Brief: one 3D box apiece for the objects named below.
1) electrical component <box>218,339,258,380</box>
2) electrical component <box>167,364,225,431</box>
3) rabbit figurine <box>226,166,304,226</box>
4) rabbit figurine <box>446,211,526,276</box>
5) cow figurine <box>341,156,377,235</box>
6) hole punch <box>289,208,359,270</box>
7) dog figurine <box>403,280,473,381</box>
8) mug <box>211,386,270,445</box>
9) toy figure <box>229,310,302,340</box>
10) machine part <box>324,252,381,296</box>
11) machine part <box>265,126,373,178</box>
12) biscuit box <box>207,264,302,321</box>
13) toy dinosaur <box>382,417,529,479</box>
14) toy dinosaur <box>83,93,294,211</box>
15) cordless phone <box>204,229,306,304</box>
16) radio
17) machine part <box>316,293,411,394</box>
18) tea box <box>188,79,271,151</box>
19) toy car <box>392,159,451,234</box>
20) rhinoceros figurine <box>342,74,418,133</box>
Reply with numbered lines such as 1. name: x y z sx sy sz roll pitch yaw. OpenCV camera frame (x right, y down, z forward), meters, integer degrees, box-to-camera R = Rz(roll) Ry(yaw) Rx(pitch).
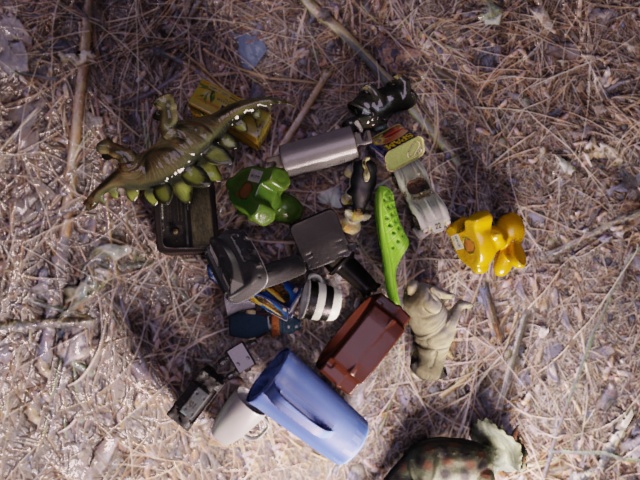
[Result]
1. electrical component: -0.169 0.255 1.159 0.094 0.021 0.063 -32 87 -10
2. electrical component: -0.248 0.317 1.087 0.058 0.134 0.115 36 82 0
3. rabbit figurine: -0.115 -0.077 1.156 0.159 0.170 0.121 7 76 37
4. rabbit figurine: 0.400 -0.003 1.208 0.173 0.122 0.162 -22 78 -27
5. cow figurine: 0.089 -0.097 1.196 0.068 0.098 0.167 9 81 -11
6. hole punch: -0.002 -0.004 1.183 0.142 0.092 0.115 -22 99 -6
7. dog figurine: 0.220 0.195 1.145 0.172 0.121 0.190 25 81 -18
8. mug: -0.166 0.376 1.119 0.109 0.081 0.107 42 97 -15
9. toy figure: -0.118 0.179 1.157 0.154 0.064 0.058 -1 43 -11
10. machine part: 0.071 0.071 1.197 0.139 0.039 0.084 40 71 14
11. machine part: -0.002 -0.195 1.196 0.243 0.079 0.079 -14 84 2
12. biscuit box: -0.140 0.092 1.139 0.203 0.059 0.063 26 57 9
13. toy dinosaur: 0.264 0.479 1.131 0.405 0.131 0.192 -2 70 -2
14. toy dinosaur: -0.280 -0.189 1.099 0.471 0.105 0.198 -36 95 0
15. cordless phone: -0.128 0.037 1.102 0.184 0.088 0.147 -16 62 -28
16. radio: -0.292 -0.080 1.166 0.131 0.073 0.229 -5 82 -7
17. machine part: 0.083 0.206 1.100 0.087 0.201 0.201 39 81 1
18. tea box: -0.197 -0.274 1.191 0.170 0.098 0.068 26 80 0
19. toy car: 0.225 -0.102 1.210 0.073 0.056 0.202 -19 63 -8
20. rhinoceros figurine: 0.134 -0.307 1.246 0.190 0.073 0.112 -28 97 -10
